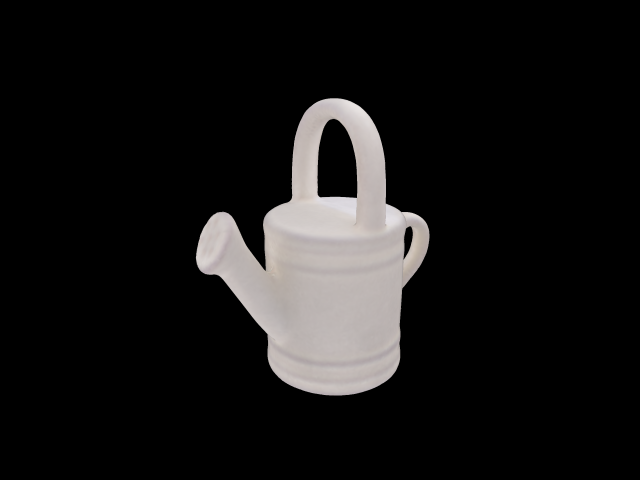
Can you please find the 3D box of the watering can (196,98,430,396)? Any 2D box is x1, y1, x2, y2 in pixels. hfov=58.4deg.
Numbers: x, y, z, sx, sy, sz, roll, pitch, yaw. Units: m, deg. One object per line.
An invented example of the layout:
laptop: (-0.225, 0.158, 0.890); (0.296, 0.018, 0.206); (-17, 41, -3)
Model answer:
watering can: (0.005, 0.002, 0.398); (0.100, 0.194, 0.173); (14, 24, 35)
